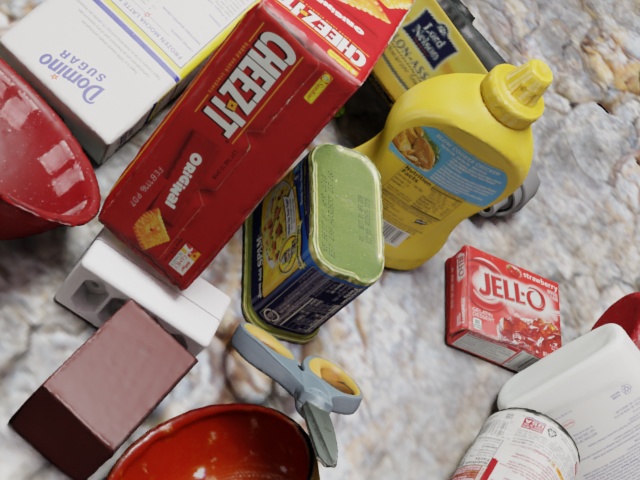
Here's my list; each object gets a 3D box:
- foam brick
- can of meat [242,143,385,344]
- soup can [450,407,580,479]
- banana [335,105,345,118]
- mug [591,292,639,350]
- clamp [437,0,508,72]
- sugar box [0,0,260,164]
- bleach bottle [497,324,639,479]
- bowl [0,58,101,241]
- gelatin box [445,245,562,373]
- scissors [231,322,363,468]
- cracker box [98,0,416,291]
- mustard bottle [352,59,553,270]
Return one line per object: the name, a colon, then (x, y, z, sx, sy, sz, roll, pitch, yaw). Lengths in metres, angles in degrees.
foam brick: (-0.113, 0.080, 0.563, 0.051, 0.053, 0.078, 45, 46, -3)
can of meat: (-0.004, 0.001, 0.671, 0.057, 0.084, 0.102, 17, 53, -26)
soup can: (0.114, 0.161, 0.663, 0.068, 0.069, 0.102, 46, 45, -2)
banana: (-0.041, -0.173, 0.766, 0.069, 0.037, 0.198, -30, 103, -56)
mug: (0.247, 0.088, 0.801, 0.081, 0.093, 0.117, 33, 16, -7)
clamp: (0.109, -0.167, 0.850, 0.171, 0.039, 0.120, 42, 8, -17)
sugar box: (-0.110, -0.140, 0.680, 0.093, 0.048, 0.176, 45, 68, -3)
bleach bottle: (0.230, 0.185, 0.723, 0.251, 0.103, 0.068, 56, 15, -3)
bowl: (-0.193, -0.053, 0.563, 0.162, 0.055, 0.162, 45, 13, -14)
gelatin box: (0.133, 0.052, 0.774, 0.089, 0.030, 0.073, 23, 51, -22)
scissors: (-0.019, 0.078, 0.578, 0.096, 0.016, 0.201, 30, 4, 8)
cracker box: (-0.026, -0.090, 0.625, 0.072, 0.164, 0.213, 39, 31, -6)
mustard bottle: (0.080, -0.054, 0.692, 0.096, 0.192, 0.058, 32, 48, -16)
